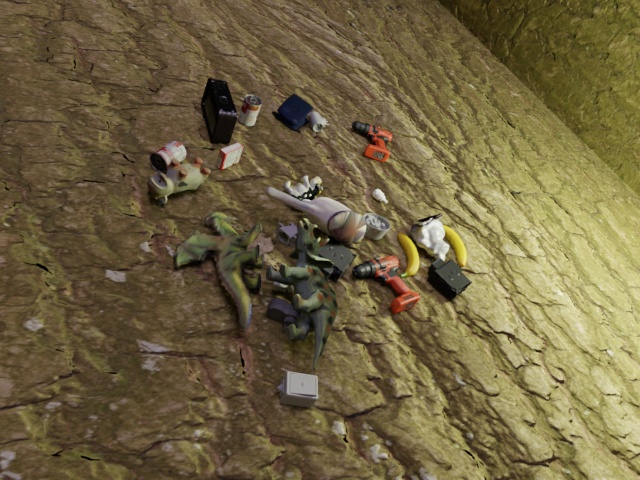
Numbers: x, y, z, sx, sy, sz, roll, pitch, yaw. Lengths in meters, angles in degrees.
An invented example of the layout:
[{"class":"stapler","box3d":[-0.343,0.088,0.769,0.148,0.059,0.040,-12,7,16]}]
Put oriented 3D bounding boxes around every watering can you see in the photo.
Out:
[{"class":"watering can","box3d":[0.005,-0.082,1.625,0.346,0.103,0.227,15,13,-40]}]

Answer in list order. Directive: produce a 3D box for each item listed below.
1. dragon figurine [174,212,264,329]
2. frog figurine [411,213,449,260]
[{"class":"dragon figurine","box3d":[-0.281,0.060,1.425,0.243,0.119,0.421,4,43,0]},{"class":"frog figurine","box3d":[0.395,0.000,1.822,0.139,0.122,0.159,-27,101,-51]}]
